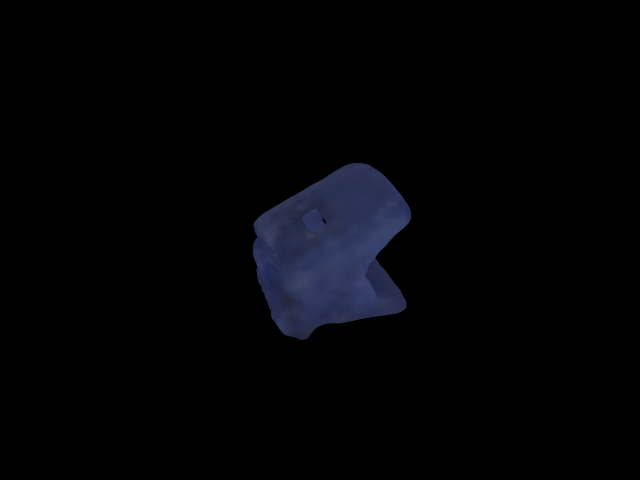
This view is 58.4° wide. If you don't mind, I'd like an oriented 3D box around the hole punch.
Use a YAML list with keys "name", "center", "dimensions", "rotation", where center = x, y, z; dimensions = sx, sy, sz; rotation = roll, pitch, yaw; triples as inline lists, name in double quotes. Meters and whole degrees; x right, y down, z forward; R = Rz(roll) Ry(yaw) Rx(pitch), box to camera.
- name: "hole punch"
  center: [0.004, 0.001, 0.400]
  dimensions: [0.101, 0.091, 0.108]
  rotation: [-8, 28, -16]
